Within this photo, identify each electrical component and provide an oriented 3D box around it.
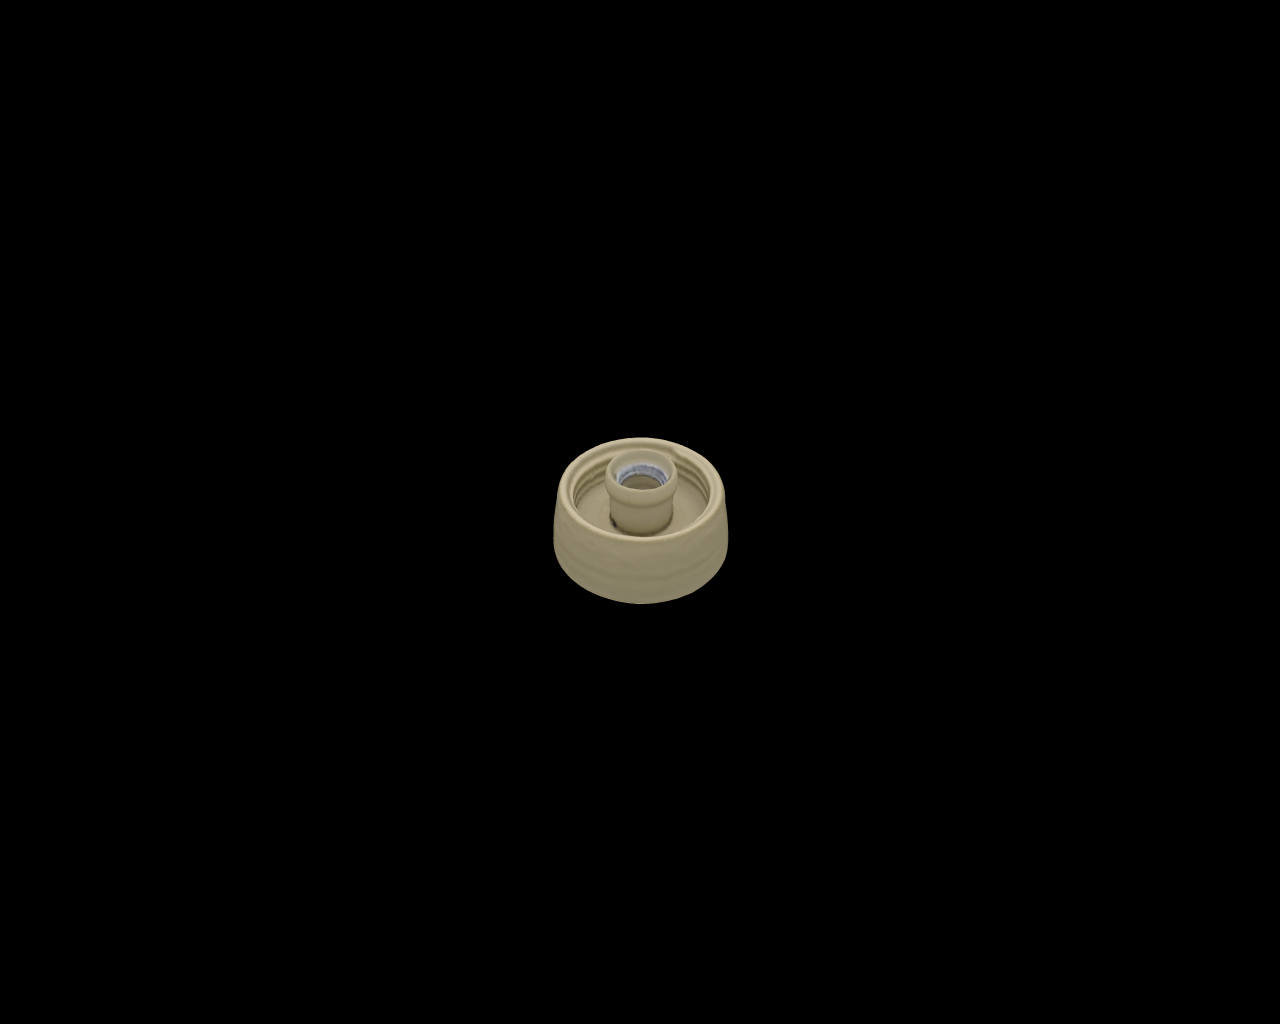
[{"bbox_3d":[0.001,-0.003,0.650,0.108,0.060,0.108,0,40,0],"label":"electrical component"}]
